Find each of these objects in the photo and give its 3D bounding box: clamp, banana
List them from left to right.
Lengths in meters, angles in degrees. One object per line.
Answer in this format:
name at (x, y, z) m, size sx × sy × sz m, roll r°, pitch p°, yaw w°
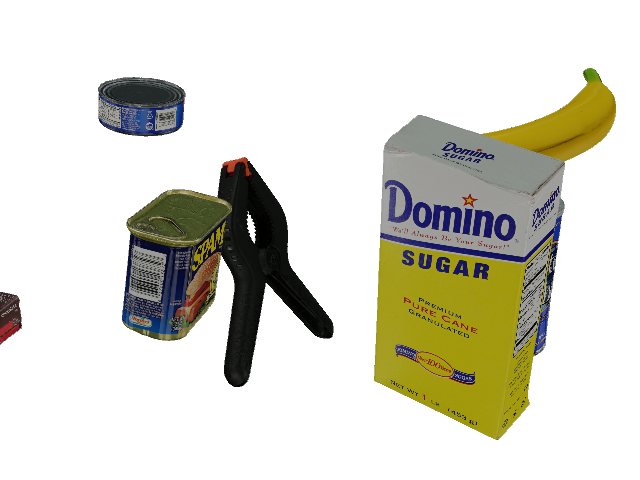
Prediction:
clamp at (-0.052, 0.024, 1.038) m, size 0.036 × 0.210 × 0.164 m, roll -10°, pitch 0°, yaw 34°
banana at (0.155, -0.077, 0.801) m, size 0.197 × 0.037 × 0.070 m, roll -24°, pitch 31°, yaw -23°

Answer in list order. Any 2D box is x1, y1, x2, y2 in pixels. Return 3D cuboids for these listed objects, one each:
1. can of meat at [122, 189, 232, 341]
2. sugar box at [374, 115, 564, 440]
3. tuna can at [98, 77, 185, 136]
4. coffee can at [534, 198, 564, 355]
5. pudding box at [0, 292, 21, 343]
can of meat at (-0.111, 0.018, 0.815) m, size 0.057 × 0.084 × 0.102 m, roll 14°, pitch 22°, yaw 10°
sugar box at (0.080, 0.024, 0.615) m, size 0.093 × 0.176 × 0.048 m, roll 22°, pitch 43°, yaw 29°
tuna can at (-0.178, -0.133, 1.063) m, size 0.086 × 0.034 × 0.086 m, roll 6°, pitch 25°, yaw -3°
coffee can at (0.165, 0.026, 0.988) m, size 0.103 × 0.140 × 0.103 m, roll 2°, pitch 21°, yaw -1°
pudding box at (-0.333, 0.072, 0.930) m, size 0.114 × 0.039 × 0.090 m, roll 8°, pitch 25°, yaw 19°
